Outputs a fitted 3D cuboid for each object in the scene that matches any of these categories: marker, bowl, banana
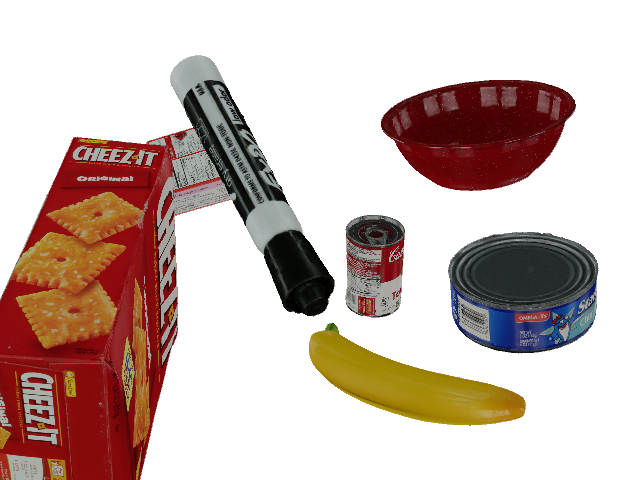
[{"bbox_3d":[-0.025,-0.021,0.381,0.020,0.121,0.020,-19,-36,-15],"label":"marker"},{"bbox_3d":[0.135,-0.085,0.901,0.162,0.055,0.162,-8,25,4],"label":"bowl"},{"bbox_3d":[0.056,0.101,0.806,0.198,0.037,0.069,20,38,39],"label":"banana"}]

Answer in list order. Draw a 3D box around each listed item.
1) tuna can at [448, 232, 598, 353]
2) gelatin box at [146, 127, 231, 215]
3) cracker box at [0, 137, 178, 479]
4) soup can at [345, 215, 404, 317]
[{"bbox_3d":[0.119,0.030,0.627,0.086,0.034,0.086,-6,28,3],"label":"tuna can"},{"bbox_3d":[-0.096,-0.062,0.891,0.089,0.030,0.073,-17,46,-5],"label":"gelatin box"},{"bbox_3d":[-0.132,0.062,0.632,0.072,0.164,0.213,4,34,0],"label":"cracker box"},{"bbox_3d":[0.062,0.031,1.246,0.068,0.102,0.068,0,32,0],"label":"soup can"}]
